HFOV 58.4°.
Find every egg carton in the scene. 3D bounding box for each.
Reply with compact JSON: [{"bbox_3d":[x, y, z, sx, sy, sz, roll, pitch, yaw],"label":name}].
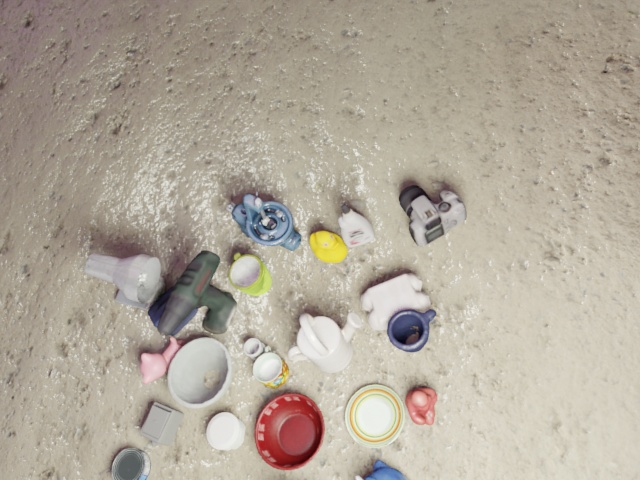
[{"bbox_3d":[0.173,0.144,1.314,0.150,0.069,0.107,-24,58,6],"label":"egg carton"}]

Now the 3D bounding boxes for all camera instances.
[{"bbox_3d":[0.260,-0.081,1.385,0.143,0.101,0.136,-31,58,1],"label":"camera"}]

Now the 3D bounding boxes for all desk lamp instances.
[{"bbox_3d":[-0.487,0.105,1.475,0.202,0.214,0.118,8,66,22],"label":"desk lamp"}]

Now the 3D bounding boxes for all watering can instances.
[{"bbox_3d":[0.007,0.214,1.260,0.173,0.194,0.100,-45,58,-8],"label":"watering can"}]

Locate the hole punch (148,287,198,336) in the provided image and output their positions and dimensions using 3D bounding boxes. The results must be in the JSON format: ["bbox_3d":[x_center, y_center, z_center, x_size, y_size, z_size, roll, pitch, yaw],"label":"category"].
[{"bbox_3d":[-0.391,0.177,1.476,0.109,0.091,0.100,-46,59,-8],"label":"hole punch"}]

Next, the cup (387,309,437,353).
[{"bbox_3d":[0.210,0.201,1.256,0.118,0.095,0.091,-37,58,-2],"label":"cup"}]

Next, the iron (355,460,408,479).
[{"bbox_3d":[0.163,0.533,1.068,0.257,0.142,0.119,37,80,31],"label":"iron"}]

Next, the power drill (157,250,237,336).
[{"bbox_3d":[-0.287,0.151,1.385,0.075,0.209,0.230,9,67,23],"label":"power drill"}]

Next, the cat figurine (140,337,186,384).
[{"bbox_3d":[-0.385,0.293,1.397,0.067,0.118,0.128,31,76,30],"label":"cat figurine"}]

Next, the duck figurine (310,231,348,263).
[{"bbox_3d":[0.013,0.005,1.433,0.104,0.086,0.077,29,76,29],"label":"duck figurine"}]

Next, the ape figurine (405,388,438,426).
[{"bbox_3d":[0.209,0.338,1.186,0.078,0.092,0.076,-43,58,-6],"label":"ape figurine"}]

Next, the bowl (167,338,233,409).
[{"bbox_3d":[-0.273,0.323,1.368,0.167,0.075,0.167,-8,61,15],"label":"bowl"}]

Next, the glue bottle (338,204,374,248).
[{"bbox_3d":[0.078,-0.040,1.383,0.078,0.173,0.037,-22,58,7],"label":"glue bottle"}]

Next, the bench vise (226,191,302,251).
[{"bbox_3d":[-0.167,-0.053,1.445,0.206,0.220,0.121,4,65,21],"label":"bench vise"}]
